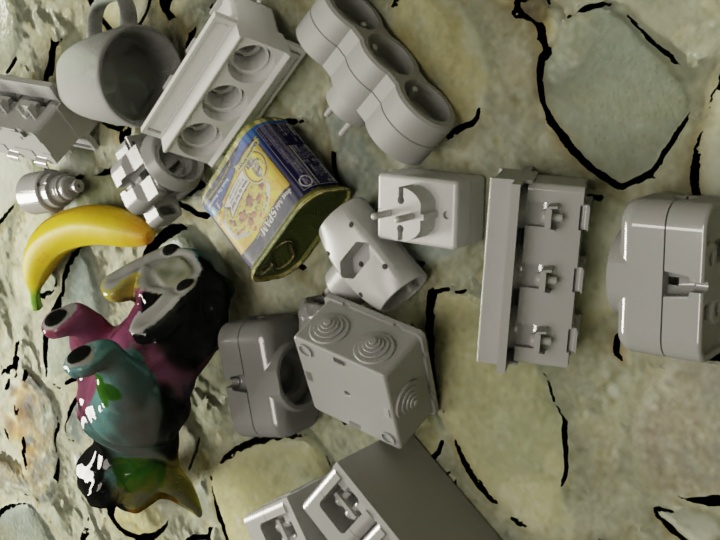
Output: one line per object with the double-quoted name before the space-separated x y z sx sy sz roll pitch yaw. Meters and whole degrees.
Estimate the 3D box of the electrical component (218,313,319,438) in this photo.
"electrical component" -0.070 0.085 0.867 0.059 0.054 0.095 -5 97 38

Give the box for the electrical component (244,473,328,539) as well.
"electrical component" -0.017 0.239 0.838 0.062 0.089 0.150 -31 81 37

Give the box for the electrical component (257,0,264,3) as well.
"electrical component" -0.059 -0.242 0.781 0.062 0.061 0.096 27 115 32

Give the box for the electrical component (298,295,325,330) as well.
"electrical component" -0.031 0.053 0.843 0.035 0.035 0.061 12 109 35

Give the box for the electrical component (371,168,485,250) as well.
"electrical component" 0.039 -0.041 0.742 0.066 0.077 0.047 10 106 35

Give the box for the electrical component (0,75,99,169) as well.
"electrical component" -0.309 -0.137 0.985 0.121 0.063 0.078 14 149 34

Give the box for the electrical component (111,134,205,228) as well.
"electrical component" -0.167 -0.083 0.902 0.057 0.058 0.078 -33 80 40

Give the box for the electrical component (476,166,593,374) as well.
"electrical component" 0.114 -0.001 0.700 0.063 0.079 0.121 6 105 14

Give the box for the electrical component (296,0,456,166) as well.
"electrical component" 0.001 -0.127 0.767 0.138 0.052 0.073 54 126 15

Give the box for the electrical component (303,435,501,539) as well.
"electrical component" 0.040 0.202 0.786 0.150 0.089 0.061 49 124 19

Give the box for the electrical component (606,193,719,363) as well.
"electrical component" 0.188 0.003 0.652 0.059 0.054 0.095 8 105 36

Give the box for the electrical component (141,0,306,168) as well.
"electrical component" -0.109 -0.148 0.834 0.121 0.079 0.063 -48 41 34

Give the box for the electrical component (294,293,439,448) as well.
"electrical component" 0.004 0.075 0.789 0.100 0.048 0.099 21 142 32

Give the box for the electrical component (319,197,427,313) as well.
"electrical component" 0.000 0.000 0.801 0.077 0.043 0.079 52 127 16

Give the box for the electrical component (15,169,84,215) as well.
"electrical component" -0.287 -0.074 1.005 0.078 0.040 0.040 -4 97 38
